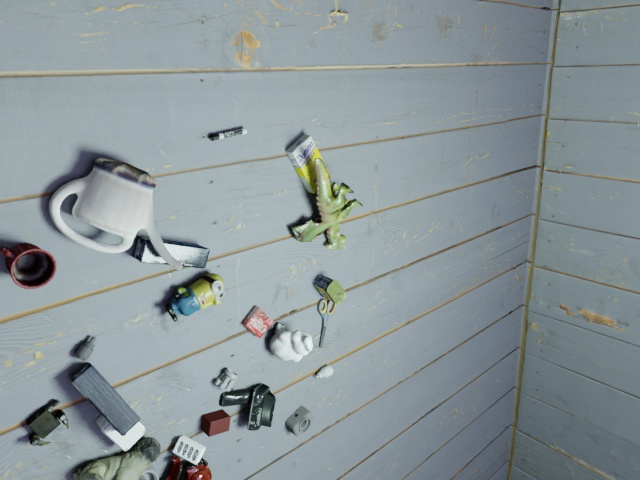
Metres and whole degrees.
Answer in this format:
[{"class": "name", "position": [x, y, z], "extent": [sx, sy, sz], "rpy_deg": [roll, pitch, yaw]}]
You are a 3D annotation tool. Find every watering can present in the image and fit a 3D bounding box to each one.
[{"class": "watering can", "position": [-0.473, -0.067, 1.279], "extent": [0.345, 0.104, 0.225], "rpy_deg": [23, 87, -27]}]

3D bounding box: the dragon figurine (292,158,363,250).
[{"class": "dragon figurine", "position": [0.005, -0.087, 1.731], "extent": [0.243, 0.124, 0.403], "rpy_deg": [-50, 139, -4]}]

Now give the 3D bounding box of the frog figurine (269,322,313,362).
[{"class": "frog figurine", "position": [-0.090, 0.358, 1.737], "extent": [0.124, 0.160, 0.135], "rpy_deg": [-36, 125, -28]}]
